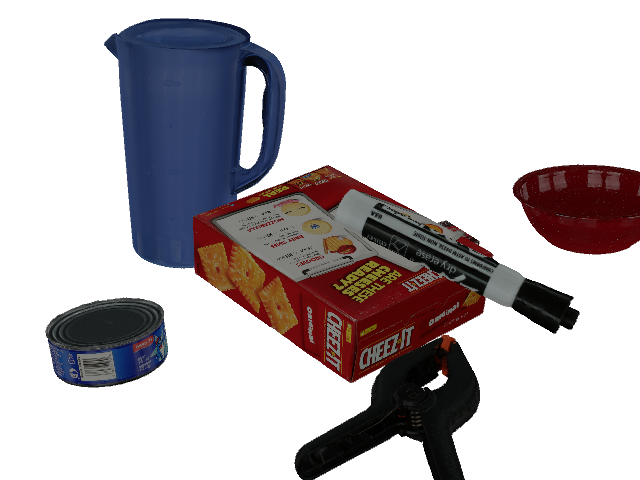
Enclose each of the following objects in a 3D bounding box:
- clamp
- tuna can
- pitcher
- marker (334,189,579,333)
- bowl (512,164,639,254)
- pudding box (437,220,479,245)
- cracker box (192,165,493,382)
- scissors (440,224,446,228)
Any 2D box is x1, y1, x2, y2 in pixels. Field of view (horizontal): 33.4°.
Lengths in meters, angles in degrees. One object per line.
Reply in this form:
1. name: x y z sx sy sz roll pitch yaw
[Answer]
1. clamp: 0.074 0.128 0.757 0.120 0.039 0.171 19 41 27
2. tuna can: -0.155 0.074 0.782 0.086 0.034 0.086 -5 20 2
3. pitcher: -0.130 -0.098 1.090 0.144 0.243 0.149 -11 27 -29
4. marker: 0.063 0.010 0.496 0.121 0.020 0.020 27 7 15
5. bowl: 0.280 -0.028 1.106 0.162 0.055 0.162 -2 23 1
6. pudding box: 0.167 0.013 1.596 0.113 0.039 0.090 -18 27 -21
7. cracker box: 0.015 0.022 0.936 0.163 0.072 0.214 -23 39 -35
8. scissors: 0.077 -0.002 1.238 0.096 0.016 0.201 37 31 31
